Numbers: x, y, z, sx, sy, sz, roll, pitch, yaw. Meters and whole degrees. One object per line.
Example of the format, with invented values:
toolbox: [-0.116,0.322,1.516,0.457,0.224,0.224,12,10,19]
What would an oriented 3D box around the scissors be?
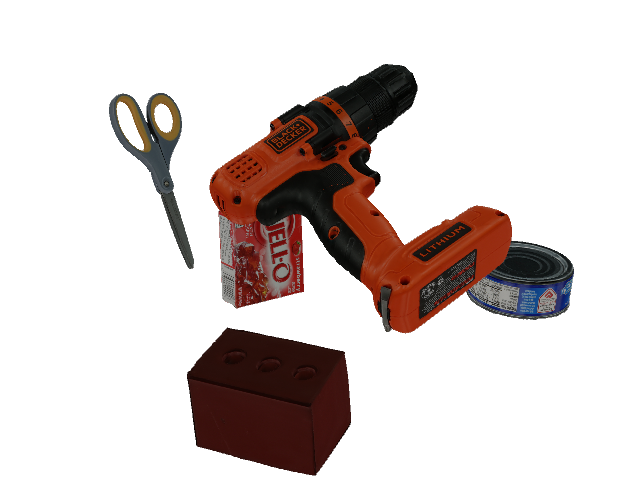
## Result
scissors: [-0.164,-0.077,1.180,0.016,0.201,0.096,-15,20,47]

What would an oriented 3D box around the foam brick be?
foam brick: [-0.028,0.090,0.605,0.078,0.051,0.053,9,30,21]

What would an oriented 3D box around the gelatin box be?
gelatin box: [-0.052,0.010,0.964,0.073,0.089,0.030,-13,22,-32]

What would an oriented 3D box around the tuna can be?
tuna can: [0.166,0.031,0.885,0.086,0.034,0.086,3,23,-1]

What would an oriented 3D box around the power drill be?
power drill: [0.042,-0.036,0.751,0.184,0.057,0.188,-37,56,-19]
